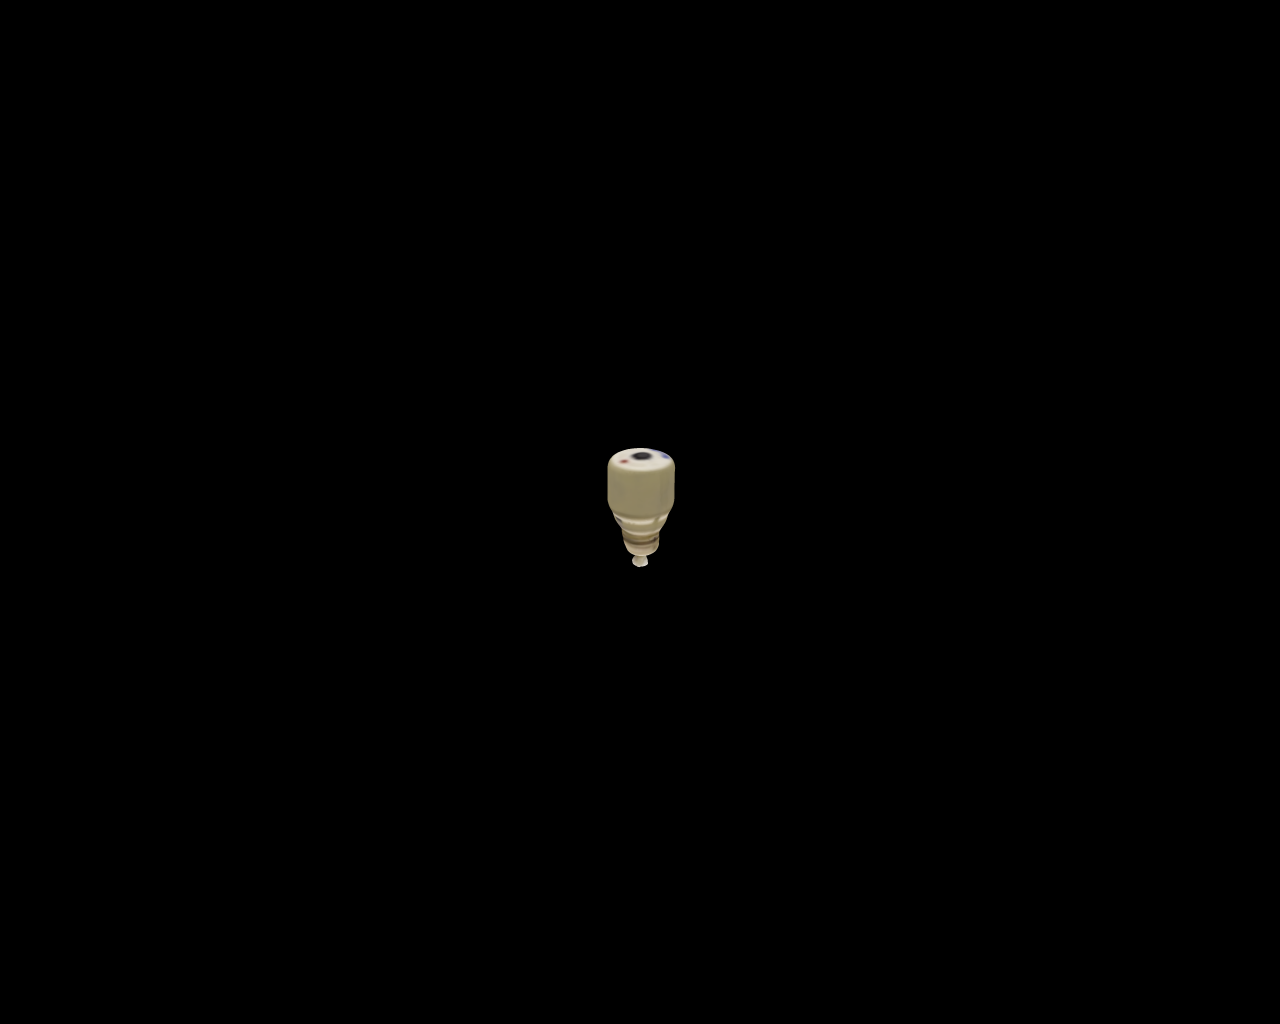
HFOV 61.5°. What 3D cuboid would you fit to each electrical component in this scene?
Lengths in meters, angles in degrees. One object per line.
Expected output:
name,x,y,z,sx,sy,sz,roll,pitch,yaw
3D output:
electrical component,0.001,-0.003,0.650,0.040,0.078,0.040,0,25,0
